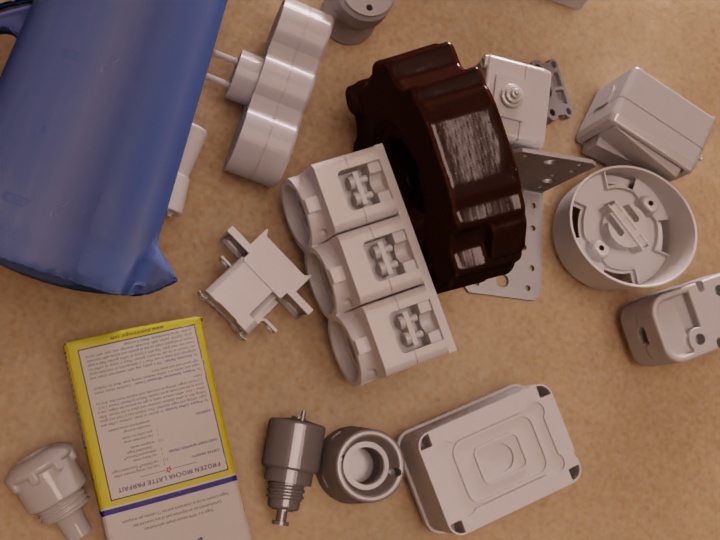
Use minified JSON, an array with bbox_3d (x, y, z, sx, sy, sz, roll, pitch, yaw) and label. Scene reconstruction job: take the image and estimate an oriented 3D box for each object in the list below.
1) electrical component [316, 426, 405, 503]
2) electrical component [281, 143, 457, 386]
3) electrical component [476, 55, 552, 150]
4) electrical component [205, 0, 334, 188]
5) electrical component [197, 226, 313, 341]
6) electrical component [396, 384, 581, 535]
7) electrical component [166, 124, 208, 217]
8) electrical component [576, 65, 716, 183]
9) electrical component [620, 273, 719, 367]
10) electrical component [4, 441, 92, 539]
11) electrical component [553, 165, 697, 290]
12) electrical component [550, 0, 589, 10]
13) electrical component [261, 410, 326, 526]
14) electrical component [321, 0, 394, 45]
[{"bbox_3d":[0.001,0.137,0.755,0.055,0.047,0.055,3,80,-16],"label":"electrical component"},{"bbox_3d":[0.000,0.000,0.755,0.062,0.089,0.150,-19,87,-19],"label":"electrical component"},{"bbox_3d":[0.106,-0.116,0.802,0.061,0.096,0.061,11,78,-15],"label":"electrical component"},{"bbox_3d":[-0.075,-0.135,0.775,0.074,0.052,0.138,20,75,-13],"label":"electrical component"},{"bbox_3d":[-0.075,0.012,0.756,0.081,0.042,0.064,47,73,-4],"label":"electrical component"},{"bbox_3d":[0.091,0.135,0.776,0.113,0.057,0.078,-20,87,-19],"label":"electrical component"},{"bbox_3d":[-0.135,-0.070,0.752,0.044,0.044,0.065,14,82,-14],"label":"electrical component"},{"bbox_3d":[0.231,-0.105,0.857,0.096,0.062,0.061,31,74,-10],"label":"electrical component"},{"bbox_3d":[0.257,0.039,0.842,0.095,0.059,0.053,-17,86,-19],"label":"electrical component"},{"bbox_3d":[-0.196,0.146,0.696,0.048,0.048,0.062,-30,97,-19],"label":"electrical component"},{"bbox_3d":[0.203,-0.031,0.835,0.099,0.064,0.099,3,80,-16],"label":"electrical component"},{"bbox_3d":[0.171,-0.271,0.866,0.061,0.062,0.096,16,77,-14],"label":"electrical component"},{"bbox_3d":[-0.048,0.137,0.743,0.040,0.040,0.078,13,78,-14],"label":"electrical component"},{"bbox_3d":[-0.002,-0.199,0.806,0.045,0.055,0.045,3,80,-16],"label":"electrical component"}]
